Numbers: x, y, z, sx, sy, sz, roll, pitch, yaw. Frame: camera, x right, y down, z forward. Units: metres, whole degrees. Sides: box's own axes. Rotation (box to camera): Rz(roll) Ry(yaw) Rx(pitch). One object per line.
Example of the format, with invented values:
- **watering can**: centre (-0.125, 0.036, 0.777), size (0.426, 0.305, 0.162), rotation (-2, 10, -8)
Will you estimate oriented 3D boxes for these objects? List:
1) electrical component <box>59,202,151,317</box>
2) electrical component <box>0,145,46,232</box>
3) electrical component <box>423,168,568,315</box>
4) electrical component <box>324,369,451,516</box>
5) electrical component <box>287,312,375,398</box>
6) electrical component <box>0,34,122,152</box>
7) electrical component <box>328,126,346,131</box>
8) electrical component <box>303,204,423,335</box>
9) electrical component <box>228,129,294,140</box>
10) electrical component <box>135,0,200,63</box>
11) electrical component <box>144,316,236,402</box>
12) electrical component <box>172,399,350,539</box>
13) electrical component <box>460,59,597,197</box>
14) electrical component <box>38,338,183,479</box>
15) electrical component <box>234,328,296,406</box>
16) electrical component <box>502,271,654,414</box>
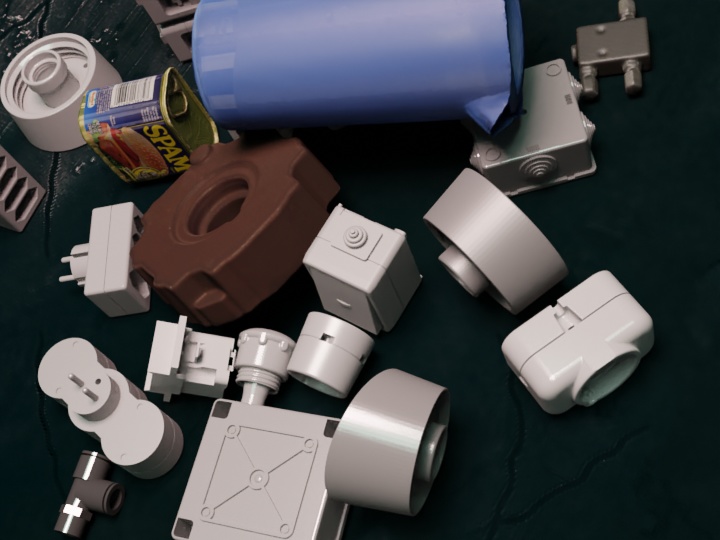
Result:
- **electrical component**: centre (-0.220, -0.006, 0.912), size (0.076, 0.047, 0.083), rotation (-9, 61, 13)
- **electrical component**: centre (-0.343, -0.081, 0.970), size (0.076, 0.083, 0.047), rotation (17, 69, 24)
- **electrical component**: centre (0.093, -0.015, 0.786), size (0.060, 0.108, 0.108), rotation (-44, 59, -1)
- **electrical component**: centre (0.024, 0.119, 0.740), size (0.064, 0.099, 0.099), rotation (13, 68, 17)
- **electrical component**: centre (-0.023, 0.065, 0.809), size (0.055, 0.055, 0.047), rotation (18, 73, 25)
- **electrical component**: centre (-0.286, -0.173, 1.013), size (0.108, 0.060, 0.108), rotation (-8, 61, 14)
- **electrical component**: centre (0.003, -0.189, 0.908), size (0.109, 0.056, 0.108), rotation (-22, 90, 6)
- **electrical component**: centre (0.000, 0.000, 0.810), size (0.062, 0.096, 0.061), rotation (25, 73, 23)
- **electrical component**: centre (-0.085, -0.158, 0.945), size (0.050, 0.055, 0.089), rotation (3, 64, 19)
- **electrical component**: centre (-0.174, -0.303, 1.022), size (0.060, 0.105, 0.186), rotation (-14, 60, 10)
- **electrical component**: centre (-0.130, 0.071, 0.828), size (0.064, 0.081, 0.042), rotation (10, 64, -10)
- **electrical component**: centre (-0.064, 0.157, 0.771), size (0.109, 0.056, 0.108), rotation (7, 65, 21)
- **electrical component**: centre (0.133, -0.113, 0.857), size (0.100, 0.048, 0.099), rotation (-15, 60, 10)
- **electrical component**: centre (-0.202, 0.101, 0.834), size (0.138, 0.073, 0.052), rotation (36, 78, 30)
- **electrical component**: centre (-0.076, 0.078, 0.823), size (0.048, 0.048, 0.062), rotation (6, 69, 20)
- **electrical component**: centre (0.157, 0.055, 0.757), size (0.095, 0.053, 0.059), rotation (-35, 58, -3)
